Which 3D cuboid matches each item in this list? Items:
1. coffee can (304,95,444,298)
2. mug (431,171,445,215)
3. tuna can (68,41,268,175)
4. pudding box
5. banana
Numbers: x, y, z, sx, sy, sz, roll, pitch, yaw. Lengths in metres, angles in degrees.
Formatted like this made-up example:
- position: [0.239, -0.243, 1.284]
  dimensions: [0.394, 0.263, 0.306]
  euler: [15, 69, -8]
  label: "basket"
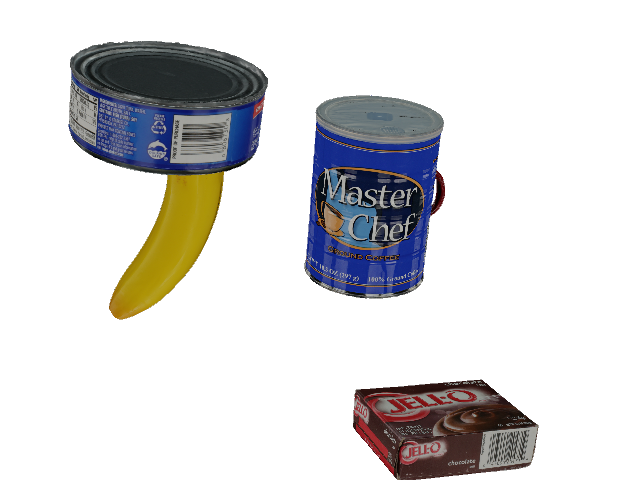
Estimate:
- position: [0.042, -0.037, 0.880]
  dimensions: [0.103, 0.140, 0.103]
  euler: [4, 24, -2]
  label: "coffee can"
- position: [0.069, -0.045, 1.085]
  dimensions: [0.117, 0.081, 0.093]
  euler: [-5, 31, -9]
  label: "mug"
- position: [-0.067, -0.060, 0.471]
  dimensions: [0.086, 0.034, 0.086]
  euler: [7, 25, -4]
  label: "tuna can"
- position: [0.091, 0.140, 0.801]
  dimensions: [0.113, 0.039, 0.090]
  euler: [0, 16, -20]
  label: "pudding box"
- position: [-0.103, -0.025, 0.724]
  dimensions: [0.069, 0.198, 0.037]
  euler: [8, 33, -5]
  label: "banana"
